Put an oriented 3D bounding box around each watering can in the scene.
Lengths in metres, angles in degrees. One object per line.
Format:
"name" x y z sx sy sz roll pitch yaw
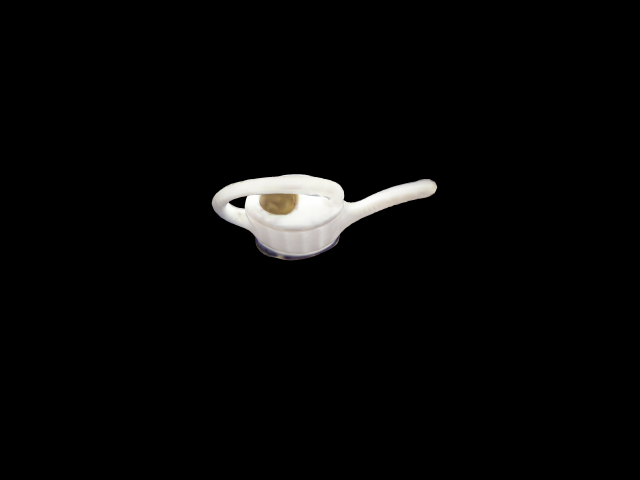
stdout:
"watering can" 0.003 -0.043 0.850 0.348 0.106 0.220 0 -22 0
